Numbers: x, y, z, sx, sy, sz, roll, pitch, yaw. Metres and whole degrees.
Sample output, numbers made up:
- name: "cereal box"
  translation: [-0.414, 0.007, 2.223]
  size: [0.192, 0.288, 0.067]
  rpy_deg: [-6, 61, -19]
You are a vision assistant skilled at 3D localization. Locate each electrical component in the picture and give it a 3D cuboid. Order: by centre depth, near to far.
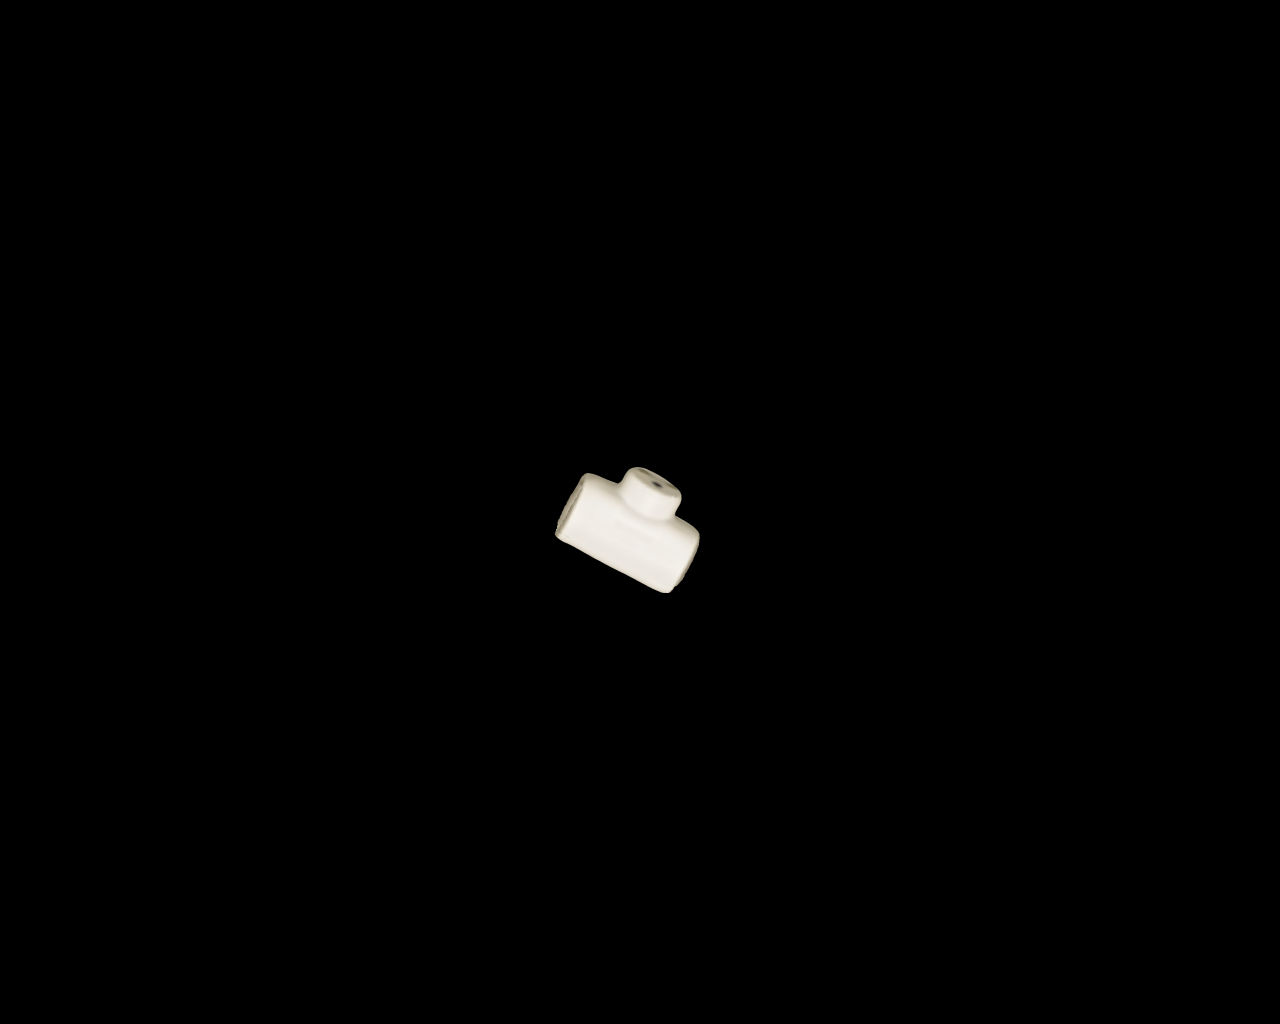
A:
- name: "electrical component"
  translation: [0.001, -0.003, 0.650]
  size: [0.077, 0.079, 0.043]
  rpy_deg: [27, 14, -7]
